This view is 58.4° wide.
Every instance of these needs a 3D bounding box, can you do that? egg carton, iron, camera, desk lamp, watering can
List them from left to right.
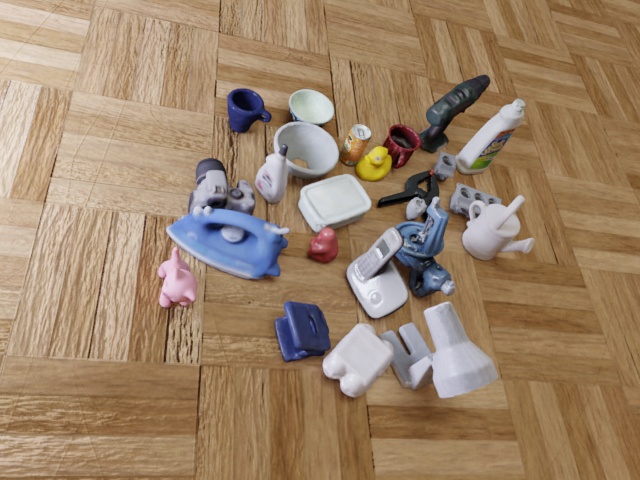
[{"bbox_3d":[-0.220,-0.119,1.274,0.143,0.136,0.100,0,-33,-21],"label":"camera"},{"bbox_3d":[-0.188,-0.017,1.191,0.258,0.118,0.141,17,-37,-9],"label":"iron"},{"bbox_3d":[0.080,0.243,1.161,0.151,0.107,0.069,-41,-12,-36],"label":"egg carton"},{"bbox_3d":[0.232,0.227,1.138,0.118,0.203,0.213,-16,-26,-29],"label":"desk lamp"},{"bbox_3d":[0.448,-0.036,1.414,0.173,0.101,0.194,29,-38,0],"label":"watering can"}]

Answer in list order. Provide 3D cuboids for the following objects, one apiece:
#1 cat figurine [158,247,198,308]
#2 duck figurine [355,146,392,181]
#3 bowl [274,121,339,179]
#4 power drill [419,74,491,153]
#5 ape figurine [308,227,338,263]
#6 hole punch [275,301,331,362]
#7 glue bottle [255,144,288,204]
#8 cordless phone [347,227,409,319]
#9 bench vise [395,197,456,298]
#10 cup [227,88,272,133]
[{"bbox_3d":[-0.274,0.075,1.110,0.067,0.127,0.117,-2,-32,-22],"label":"cat figurine"},{"bbox_3d":[0.149,-0.208,1.486,0.105,0.077,0.086,-21,-24,-31],"label":"duck figurine"},{"bbox_3d":[-0.041,-0.209,1.422,0.168,0.167,0.074,0,-33,-21],"label":"bowl"},{"bbox_3d":[0.357,-0.347,1.584,0.230,0.075,0.208,-35,-16,-35],"label":"power drill"},{"bbox_3d":[0.012,0.005,1.284,0.078,0.076,0.092,-29,-19,-34],"label":"ape figurine"},{"bbox_3d":[-0.029,0.177,1.151,0.101,0.108,0.091,-5,-31,-24],"label":"hole punch"},{"bbox_3d":[-0.101,-0.159,1.302,0.037,0.078,0.173,-34,-17,-35],"label":"glue bottle"},{"bbox_3d":[0.143,0.070,1.230,0.094,0.147,0.185,-18,-25,-30],"label":"cordless phone"},{"bbox_3d":[0.255,0.014,1.290,0.122,0.207,0.219,-38,-14,-36],"label":"bench vise"},{"bbox_3d":[-0.179,-0.308,1.423,0.118,0.092,0.095,28,-38,-1],"label":"cup"}]
